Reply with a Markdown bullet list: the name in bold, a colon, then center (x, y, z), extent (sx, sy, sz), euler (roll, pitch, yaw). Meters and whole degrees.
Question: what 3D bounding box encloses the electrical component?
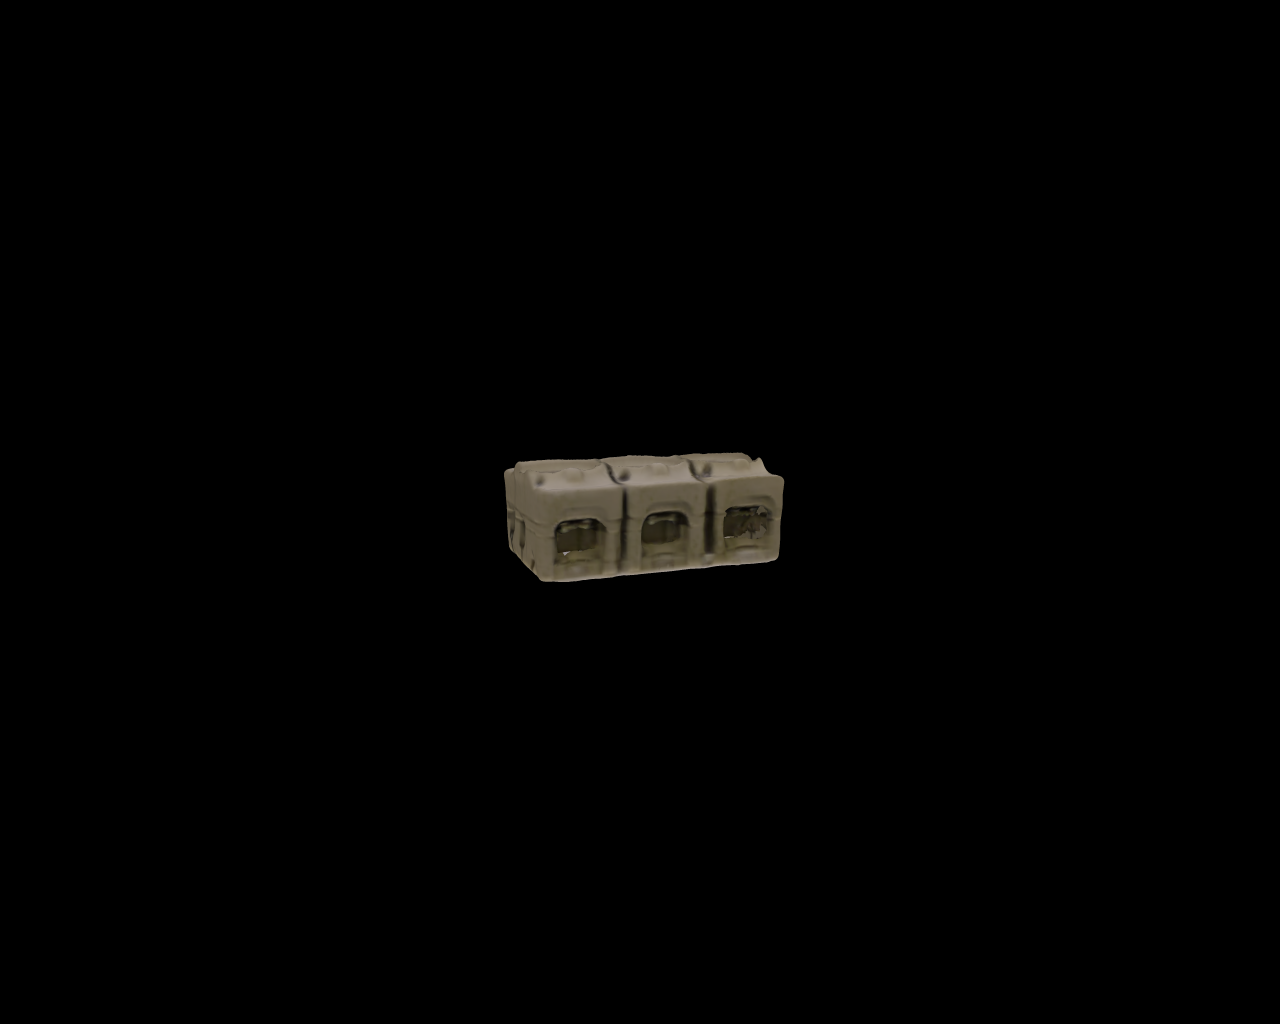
- **electrical component**: center (0.001, -0.003, 0.650), extent (0.150, 0.061, 0.089), euler (-4, 12, -20)
